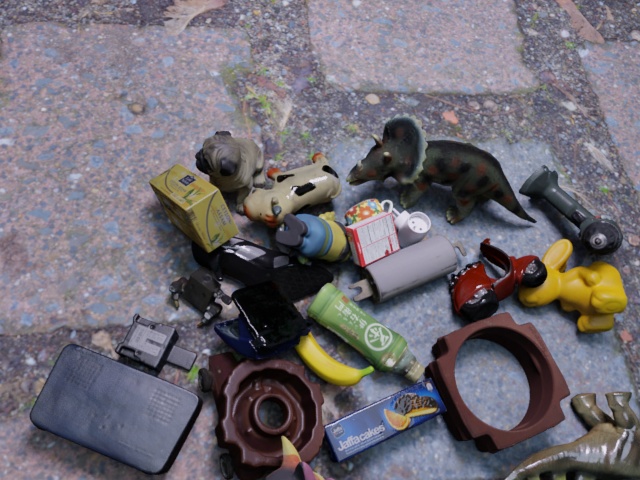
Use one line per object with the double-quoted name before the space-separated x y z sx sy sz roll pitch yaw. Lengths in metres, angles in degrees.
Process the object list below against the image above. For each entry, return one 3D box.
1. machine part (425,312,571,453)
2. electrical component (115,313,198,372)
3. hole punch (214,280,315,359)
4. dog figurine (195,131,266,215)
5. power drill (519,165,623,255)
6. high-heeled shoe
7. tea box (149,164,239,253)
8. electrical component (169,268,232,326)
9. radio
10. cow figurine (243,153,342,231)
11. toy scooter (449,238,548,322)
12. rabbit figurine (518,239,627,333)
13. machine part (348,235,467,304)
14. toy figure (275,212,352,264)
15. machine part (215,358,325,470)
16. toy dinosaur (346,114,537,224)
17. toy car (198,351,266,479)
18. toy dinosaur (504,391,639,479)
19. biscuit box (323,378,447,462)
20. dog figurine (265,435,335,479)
"machine part" 0.297 0.241 0.918 0.201 0.087 0.201 -18 68 -16
"electrical component" -0.266 0.179 0.890 0.119 0.047 0.075 24 66 5
"hole punch" -0.096 0.142 0.881 0.142 0.092 0.116 -8 52 -52
"dog figurine" -0.156 -0.158 0.981 0.121 0.190 0.172 8 63 -4
"power drill" 0.489 -0.054 1.031 0.232 0.086 0.207 3 35 -52
"high-heeled shoe" -0.107 0.036 0.982 0.249 0.086 0.145 6 30 -26
"tea box" -0.222 -0.059 0.935 0.068 0.098 0.170 -37 41 -21
"electrical component" -0.209 0.098 0.926 0.102 0.078 0.045 41 39 5
"radio" -0.312 0.263 0.832 0.230 0.073 0.131 21 65 4
"cow figurine" -0.051 -0.081 1.003 0.195 0.085 0.127 -21 44 -18
"toy scooter" 0.312 0.064 1.002 0.184 0.075 0.135 -30 48 -2
"rabbit figurine" 0.459 0.081 1.001 0.173 0.121 0.162 -1 61 12
"machine part" 0.163 0.052 0.990 0.243 0.079 0.079 -21 70 -15
"toy figure" -0.004 0.000 0.947 0.082 0.180 0.089 -40 70 18
"machine part" -0.077 0.269 0.828 0.179 0.056 0.179 14 55 -20
"toy dinosaur" 0.255 -0.130 1.024 0.405 0.192 0.131 10 67 -2
"toy car" -0.135 0.279 0.858 0.089 0.053 0.202 -10 65 -29
"toy dinosaur" 0.500 0.351 0.887 0.472 0.105 0.198 -3 69 -4
"biscuit box" 0.102 0.295 0.879 0.203 0.059 0.063 -20 70 -15
"dog figurine" 0.018 0.363 0.752 0.191 0.109 0.219 -27 110 -17
